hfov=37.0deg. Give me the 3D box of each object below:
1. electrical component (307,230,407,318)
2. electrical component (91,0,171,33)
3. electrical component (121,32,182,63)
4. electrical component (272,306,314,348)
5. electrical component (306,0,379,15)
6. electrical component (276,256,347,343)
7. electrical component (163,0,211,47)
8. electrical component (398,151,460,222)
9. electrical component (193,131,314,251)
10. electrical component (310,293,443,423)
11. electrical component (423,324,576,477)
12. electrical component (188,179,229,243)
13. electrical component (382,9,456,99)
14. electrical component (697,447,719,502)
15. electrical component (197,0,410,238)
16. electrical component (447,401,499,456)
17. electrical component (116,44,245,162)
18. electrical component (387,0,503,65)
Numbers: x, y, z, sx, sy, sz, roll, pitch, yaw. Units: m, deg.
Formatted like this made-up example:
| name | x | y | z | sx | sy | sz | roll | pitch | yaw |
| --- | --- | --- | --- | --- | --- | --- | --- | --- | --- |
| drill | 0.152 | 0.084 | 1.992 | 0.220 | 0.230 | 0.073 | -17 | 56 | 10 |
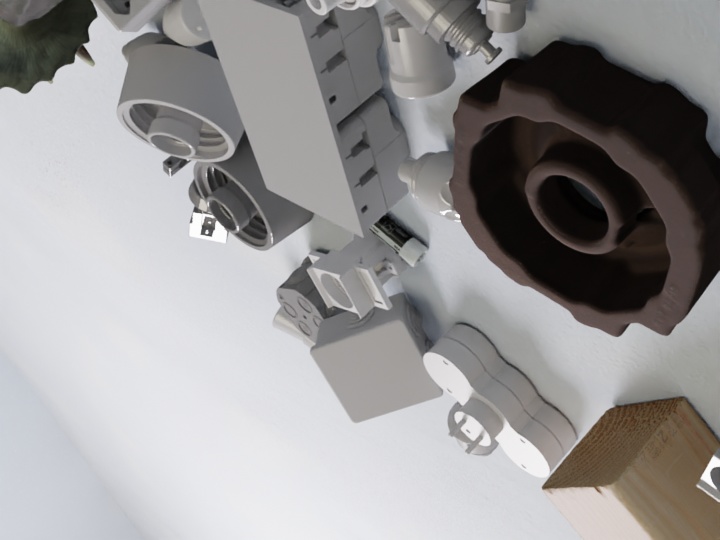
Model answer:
| name | x | y | z | sx | sy | sz | roll | pitch | yaw |
| --- | --- | --- | --- | --- | --- | --- | --- | --- | --- |
| electrical component | 0.000 | 0.000 | 0.875 | 0.081 | 0.064 | 0.042 | 15 | 140 | 50 |
| electrical component | -0.151 | -0.219 | 0.790 | 0.047 | 0.083 | 0.075 | 49 | -166 | -4 |
| electrical component | -0.179 | -0.183 | 0.920 | 0.078 | 0.040 | 0.040 | 21 | 145 | 45 |
| electrical component | -0.049 | 0.057 | 1.072 | 0.065 | 0.044 | 0.044 | 36 | 154 | 13 |
| electrical component | -0.005 | -0.171 | 0.625 | 0.048 | 0.062 | 0.048 | 37 | 154 | 22 |
| electrical component | -0.034 | 0.028 | 0.987 | 0.080 | 0.051 | 0.080 | 37 | 154 | 22 |
| electrical component | -0.132 | -0.192 | 0.829 | 0.040 | 0.040 | 0.078 | 56 | 155 | -20 |
| electrical component | 0.053 | -0.060 | 0.723 | 0.062 | 0.043 | 0.043 | 26 | 148 | 42 |
| electrical component | -0.100 | -0.066 | 0.943 | 0.108 | 0.060 | 0.108 | 37 | 154 | 22 |
| electrical component | 0.016 | 0.075 | 0.932 | 0.100 | 0.048 | 0.099 | -20 | 119 | 17 |
| electrical component | 0.102 | 0.117 | 0.871 | 0.138 | 0.074 | 0.052 | 45 | 156 | 4 |
| electrical component | -0.139 | -0.063 | 1.022 | 0.048 | 0.066 | 0.055 | 11 | 143 | -3 |
| electrical component | 0.034 | -0.133 | 0.649 | 0.040 | 0.040 | 0.046 | 24 | 142 | 41 |
| electrical component | 0.272 | 0.133 | 0.631 | 0.121 | 0.063 | 0.078 | 36 | 154 | 24 |
| electrical component | -0.034 | -0.125 | 0.746 | 0.105 | 0.060 | 0.186 | 28 | 150 | 36 |
| electrical component | 0.105 | 0.142 | 0.945 | 0.048 | 0.048 | 0.062 | 30 | 158 | 33 |
| electrical component | -0.144 | -0.126 | 0.868 | 0.108 | 0.060 | 0.108 | 14 | 161 | 5 |
| electrical component | 0.048 | -0.146 | 0.602 | 0.078 | 0.040 | 0.040 | 46 | 156 | 3 |
